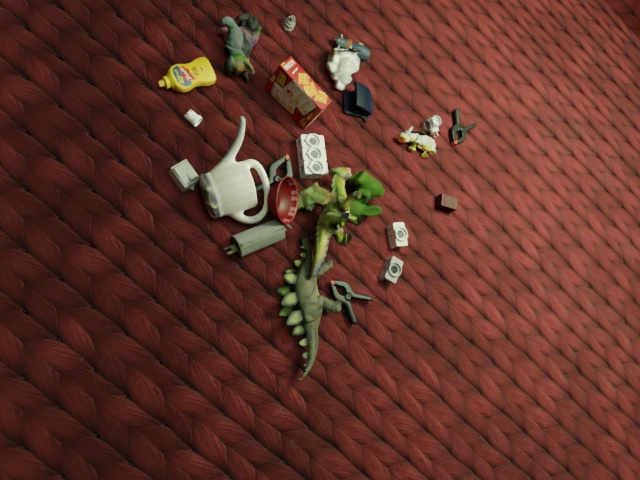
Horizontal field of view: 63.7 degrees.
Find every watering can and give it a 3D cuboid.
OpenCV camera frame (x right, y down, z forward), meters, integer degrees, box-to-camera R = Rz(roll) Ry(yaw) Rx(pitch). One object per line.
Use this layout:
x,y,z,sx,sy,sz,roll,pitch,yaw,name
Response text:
-0.287,-0.208,1.665,0.226,0.104,0.344,-20,104,-18,watering can

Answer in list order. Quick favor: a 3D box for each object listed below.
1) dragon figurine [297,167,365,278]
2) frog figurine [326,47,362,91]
0.005,-0.089,1.770,0.245,0.120,0.414,27,73,32,dragon figurine
0.090,-0.668,2.015,0.138,0.124,0.157,-12,118,-34,frog figurine
